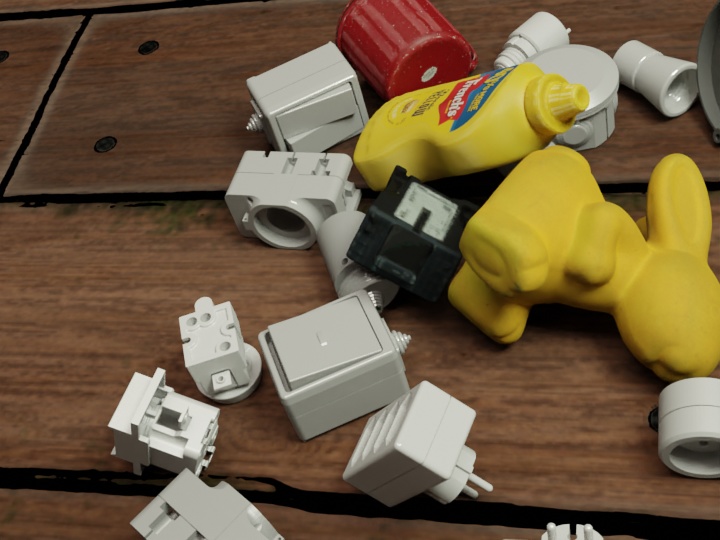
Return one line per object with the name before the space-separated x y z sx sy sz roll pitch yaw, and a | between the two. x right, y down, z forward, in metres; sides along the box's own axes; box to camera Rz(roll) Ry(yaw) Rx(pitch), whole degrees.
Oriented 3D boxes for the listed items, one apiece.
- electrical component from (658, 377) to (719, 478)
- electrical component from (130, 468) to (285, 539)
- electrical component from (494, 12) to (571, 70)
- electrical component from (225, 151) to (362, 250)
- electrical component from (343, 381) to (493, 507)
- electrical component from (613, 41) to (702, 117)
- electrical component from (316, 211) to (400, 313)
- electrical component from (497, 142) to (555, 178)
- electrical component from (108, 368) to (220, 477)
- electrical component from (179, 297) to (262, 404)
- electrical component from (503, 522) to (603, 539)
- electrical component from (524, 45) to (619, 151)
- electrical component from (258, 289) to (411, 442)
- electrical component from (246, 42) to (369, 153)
electrical component | 0.246 0.079 0.628 0.138 0.052 0.073 0 51 16
electrical component | -0.085 0.167 0.651 0.089 0.050 0.056 31 65 35
electrical component | 0.137 -0.179 0.885 0.078 0.040 0.040 -41 52 -18
electrical component | -0.052 -0.053 0.827 0.089 0.050 0.055 4 52 19
electrical component | 0.044 0.116 0.648 0.076 0.083 0.047 32 58 -8
electrical component | 0.228 -0.152 0.837 0.044 0.044 0.065 -33 45 -12
electrical component | 0.000 0.000 0.772 0.043 0.043 0.081 -21 48 -2
electrical component | 0.138 -0.066 0.788 0.043 0.043 0.081 -28 49 -8
electrical component | -0.126 0.105 0.704 0.064 0.081 0.042 21 56 3
electrical component | -0.096 0.060 0.741 0.048 0.055 0.066 -18 48 1
electrical component | 0.114 0.162 0.574 0.083 0.075 0.047 -1 34 15
electrical component | 0.160 -0.132 0.833 0.080 0.051 0.080 -8 49 9
electrical component | -0.012 0.058 0.715 0.096 0.061 0.061 -23 48 -4
electrical component | -0.046 -0.131 0.883 0.096 0.061 0.061 -26 49 -6
